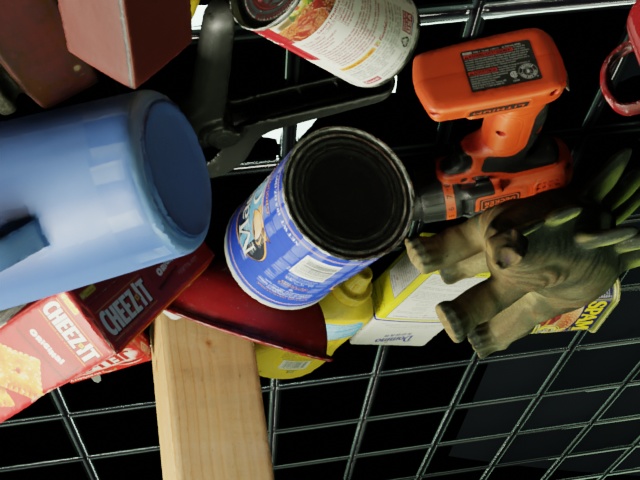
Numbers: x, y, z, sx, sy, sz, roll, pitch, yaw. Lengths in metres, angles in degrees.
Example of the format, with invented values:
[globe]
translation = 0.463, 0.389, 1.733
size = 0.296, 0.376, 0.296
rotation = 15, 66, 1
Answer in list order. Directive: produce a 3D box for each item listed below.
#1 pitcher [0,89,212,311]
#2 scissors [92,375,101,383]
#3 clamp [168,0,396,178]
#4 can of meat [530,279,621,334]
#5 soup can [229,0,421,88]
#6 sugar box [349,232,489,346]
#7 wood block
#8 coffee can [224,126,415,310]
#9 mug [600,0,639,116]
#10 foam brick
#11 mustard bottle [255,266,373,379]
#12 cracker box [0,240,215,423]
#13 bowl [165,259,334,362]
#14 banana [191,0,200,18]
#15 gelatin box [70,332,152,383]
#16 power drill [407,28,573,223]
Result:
[pitcher]
translation = -0.202, -0.014, 0.697
size = 0.243, 0.149, 0.145
rotation = -13, 155, 18
[scissors]
translation = -0.220, 0.100, 1.071
size = 0.096, 0.016, 0.201
rotation = -14, 152, 6
[clamp]
translation = -0.074, -0.091, 0.741
size = 0.210, 0.036, 0.164
rotation = -27, 150, 30
[can of meat]
translation = 0.253, 0.058, 1.111
size = 0.084, 0.057, 0.102
rotation = -3, 151, -8
[soup can]
translation = 0.005, -0.140, 0.645
size = 0.069, 0.068, 0.102
rotation = -31, 147, 33
[sugar box]
translation = 0.102, 0.052, 1.062
size = 0.093, 0.048, 0.176
rotation = 4, 153, -25
[wood block]
translation = -0.107, 0.160, 1.017
size = 0.090, 0.206, 0.091
rotation = -2, 151, -16
[coffee can]
translation = -0.004, -0.013, 0.812
size = 0.102, 0.103, 0.140
rotation = 2, 162, -22
[mug]
translation = 0.251, -0.127, 0.737
size = 0.117, 0.081, 0.093
rotation = -23, 150, 23
[foam brick]
translation = -0.107, -0.134, 0.581
size = 0.052, 0.051, 0.078
rotation = -46, 154, -33
[mustard bottle]
translation = -0.002, 0.076, 1.053
size = 0.096, 0.058, 0.192
rotation = 6, 148, -29
[cracker box]
translation = -0.206, 0.067, 0.860
size = 0.214, 0.164, 0.072
rotation = -30, 102, 33
[bowl]
translation = -0.058, 0.055, 0.920
size = 0.162, 0.055, 0.162
rotation = 17, 177, 1
[banana]
translation = -0.053, -0.180, 0.582
size = 0.069, 0.037, 0.198
rotation = 13, 145, -37
[gelatin box]
translation = -0.216, 0.105, 1.028
size = 0.089, 0.030, 0.073
rotation = -16, 152, 7
[power drill]
translation = 0.109, -0.076, 0.814
size = 0.184, 0.057, 0.187
rotation = -14, 155, -1
